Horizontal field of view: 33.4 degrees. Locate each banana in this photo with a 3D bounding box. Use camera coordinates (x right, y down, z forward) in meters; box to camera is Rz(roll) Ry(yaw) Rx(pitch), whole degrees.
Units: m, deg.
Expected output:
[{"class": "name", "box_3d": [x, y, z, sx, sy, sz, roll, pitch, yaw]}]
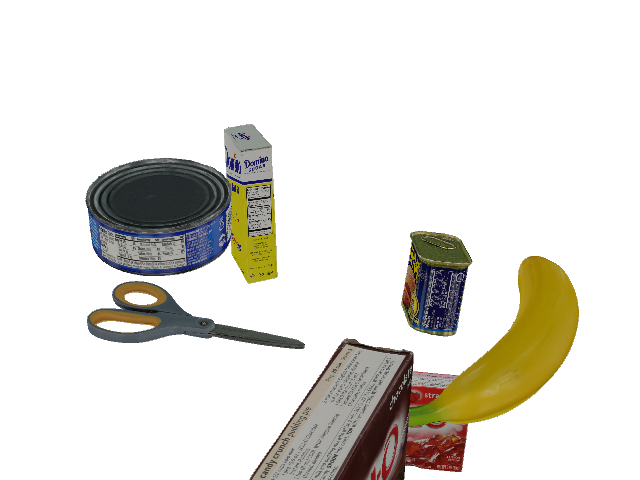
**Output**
[{"class": "banana", "box_3d": [0.122, 0.058, 0.659, 0.070, 0.037, 0.197, 13, 32, 30]}]

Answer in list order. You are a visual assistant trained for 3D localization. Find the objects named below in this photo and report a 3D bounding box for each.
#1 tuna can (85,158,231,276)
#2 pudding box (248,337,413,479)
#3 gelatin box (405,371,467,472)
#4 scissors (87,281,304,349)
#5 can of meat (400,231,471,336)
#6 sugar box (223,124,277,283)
[{"class": "tuna can", "box_3d": [-0.095, -0.015, 0.638, 0.086, 0.034, 0.086, 0, 32, 0]}, {"class": "pudding box", "box_3d": [0.006, 0.109, 0.464, 0.039, 0.090, 0.113, 12, 30, 16]}, {"class": "gelatin box", "box_3d": [0.071, 0.141, 0.840, 0.089, 0.073, 0.030, 5, 20, 3]}, {"class": "scissors", "box_3d": [-0.118, 0.071, 1.016, 0.201, 0.016, 0.096, 1, 32, -6]}, {"class": "can of meat", "box_3d": [0.122, 0.046, 1.145, 0.057, 0.084, 0.102, 6, 18, -5]}, {"class": "sugar box", "box_3d": [-0.087, -0.046, 1.320, 0.048, 0.176, 0.093, -11, 26, -15]}]
